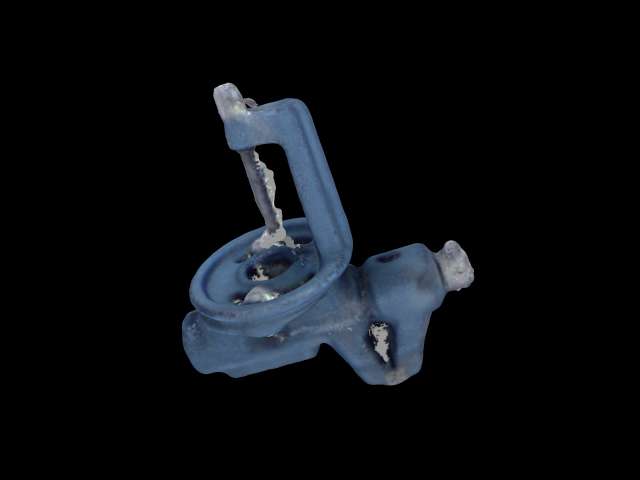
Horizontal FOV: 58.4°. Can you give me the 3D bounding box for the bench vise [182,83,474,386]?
[{"bbox_3d":[0.000,-0.004,0.410,0.208,0.220,0.121,-10,29,-18],"label":"bench vise"}]
